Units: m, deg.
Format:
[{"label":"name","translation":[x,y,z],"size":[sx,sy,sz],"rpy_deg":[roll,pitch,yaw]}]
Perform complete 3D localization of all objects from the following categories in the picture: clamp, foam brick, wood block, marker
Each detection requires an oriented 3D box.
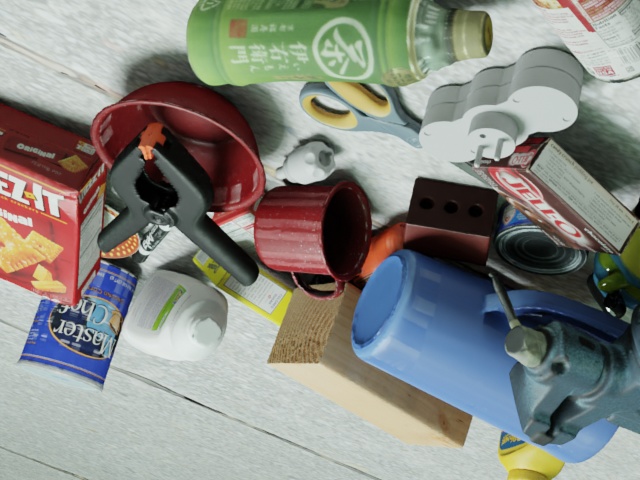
[{"label":"clamp","translation":[-0.149,-0.031,0.974],"size":[0.165,0.036,0.210],"rpy_deg":[8,147,14]},{"label":"foam brick","translation":[0.118,-0.016,0.961],"size":[0.078,0.053,0.051],"rpy_deg":[9,150,10]},{"label":"wood block","translation":[0.061,0.131,1.096],"size":[0.205,0.090,0.091],"rpy_deg":[33,155,-29]},{"label":"marker","translation":[-0.183,-0.002,1.174],"size":[0.020,0.020,0.121],"rpy_deg":[26,149,-15]}]

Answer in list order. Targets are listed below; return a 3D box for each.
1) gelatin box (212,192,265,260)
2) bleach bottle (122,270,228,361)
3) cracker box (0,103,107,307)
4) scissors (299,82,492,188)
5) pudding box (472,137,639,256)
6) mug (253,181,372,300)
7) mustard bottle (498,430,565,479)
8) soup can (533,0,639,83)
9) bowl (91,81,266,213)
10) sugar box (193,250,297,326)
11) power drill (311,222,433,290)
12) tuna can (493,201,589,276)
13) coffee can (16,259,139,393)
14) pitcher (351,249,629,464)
[{"label":"gelatin box","translation":[-0.056,-0.012,1.081],"size":[0.089,0.030,0.073],"rpy_deg":[34,148,-28]},{"label":"bleach bottle","translation":[-0.150,0.090,1.137],"size":[0.068,0.102,0.251],"rpy_deg":[29,174,-17]},{"label":"cracker box","translation":[-0.308,-0.036,1.091],"size":[0.164,0.072,0.214],"rpy_deg":[22,143,2]},{"label":"scissors","translation":[0.062,-0.088,0.906],"size":[0.096,0.016,0.201],"rpy_deg":[-12,139,43]},{"label":"pudding box","translation":[0.189,-0.037,0.858],"size":[0.113,0.039,0.090],"rpy_deg":[37,173,-19]},{"label":"mug","translation":[-0.007,0.001,1.006],"size":[0.082,0.093,0.117],"rpy_deg":[3,114,32]},{"label":"mustard bottle","translation":[0.226,0.187,1.105],"size":[0.058,0.191,0.096],"rpy_deg":[27,149,-17]},{"label":"soup can","translation":[0.177,-0.156,0.680],"size":[0.069,0.068,0.102],"rpy_deg":[-13,139,41]},{"label":"bowl","translation":[-0.119,-0.092,0.953],"size":[0.162,0.055,0.162],"rpy_deg":[13,150,7]},{"label":"sugar box","translation":[-0.047,0.062,1.145],"size":[0.176,0.048,0.093],"rpy_deg":[37,-179,-27]},{"label":"power drill","translation":[0.100,0.060,1.094],"size":[0.187,0.057,0.185],"rpy_deg":[27,152,-19]},{"label":"tuna can","translation":[0.200,-0.003,0.960],"size":[0.086,0.033,0.086],"rpy_deg":[13,151,7]},{"label":"coffee can","translation":[-0.282,0.097,1.248],"size":[0.103,0.140,0.103],"rpy_deg":[15,163,4]},{"label":"pitcher","translation":[0.161,0.096,0.971],"size":[0.242,0.149,0.145],"rpy_deg":[25,-173,-16]}]
